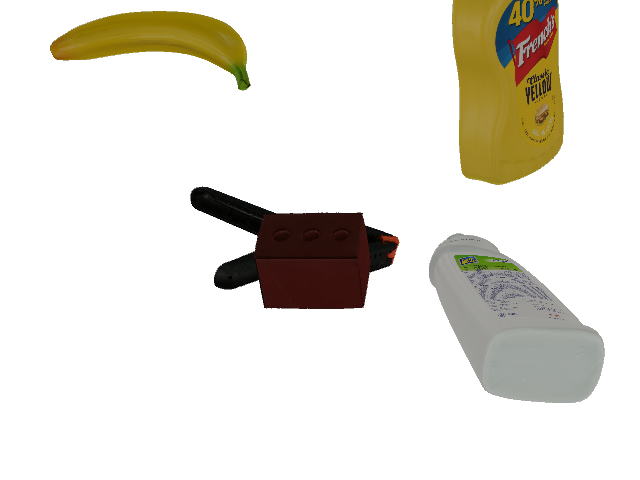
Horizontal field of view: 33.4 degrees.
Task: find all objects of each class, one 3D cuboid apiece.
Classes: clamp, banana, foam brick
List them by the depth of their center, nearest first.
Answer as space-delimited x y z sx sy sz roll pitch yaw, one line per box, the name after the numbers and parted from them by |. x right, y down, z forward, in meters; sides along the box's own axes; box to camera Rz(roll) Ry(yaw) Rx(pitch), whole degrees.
-0.005 0.015 0.790 0.078 0.051 0.053 -1 38 9 | foam brick
-0.147 -0.181 0.967 0.198 0.037 0.069 10 46 16 | banana
-0.022 0.007 1.043 0.209 0.036 0.164 8 30 -13 | clamp

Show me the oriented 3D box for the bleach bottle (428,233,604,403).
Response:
0.159 0.053 0.949 0.102 0.068 0.251 5 21 -9 | bleach bottle

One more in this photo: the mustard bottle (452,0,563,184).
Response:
0.132 -0.143 0.750 0.058 0.191 0.096 19 38 41 | mustard bottle
